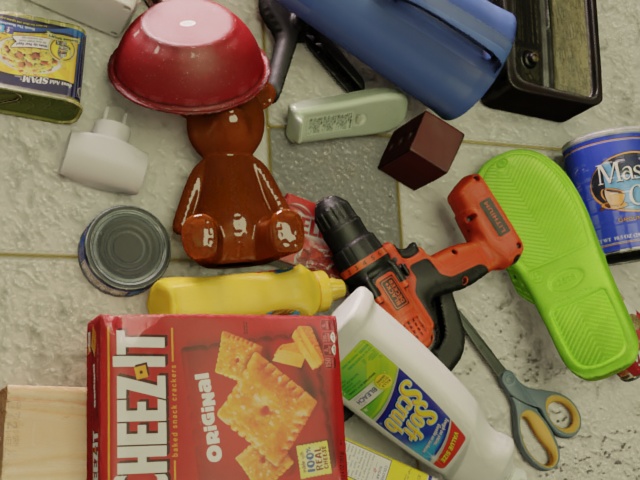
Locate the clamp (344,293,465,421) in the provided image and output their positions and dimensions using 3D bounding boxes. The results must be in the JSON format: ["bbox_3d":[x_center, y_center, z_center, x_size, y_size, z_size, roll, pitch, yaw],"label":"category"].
[{"bbox_3d":[0.109,0.136,1.113,0.164,0.036,0.210,27,67,-11],"label":"clamp"}]

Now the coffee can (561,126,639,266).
[{"bbox_3d":[0.339,-0.048,1.219,0.102,0.103,0.140,-3,78,-23],"label":"coffee can"}]

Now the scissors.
[{"bbox_3d":[0.222,0.152,1.169,0.096,0.016,0.202,-21,86,-27],"label":"scissors"}]

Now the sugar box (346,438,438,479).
[{"bbox_3d":[0.060,0.239,1.037,0.176,0.093,0.048,29,68,-13],"label":"sugar box"}]

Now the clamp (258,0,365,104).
[{"bbox_3d":[-0.013,-0.224,1.155,0.120,0.039,0.171,3,74,-34],"label":"clamp"}]

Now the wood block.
[{"bbox_3d":[-0.182,0.180,0.953,0.205,0.091,0.090,5,75,-22],"label":"wood block"}]

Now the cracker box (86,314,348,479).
[{"bbox_3d":[-0.086,0.146,0.909,0.213,0.072,0.164,2,76,-21],"label":"cracker box"}]

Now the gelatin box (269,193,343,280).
[{"bbox_3d":[-0.007,0.001,1.104,0.089,0.030,0.073,22,69,-17],"label":"gelatin box"}]

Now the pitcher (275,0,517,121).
[{"bbox_3d":[0.079,-0.238,1.107,0.242,0.149,0.145,28,43,-19],"label":"pitcher"}]

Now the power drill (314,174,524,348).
[{"bbox_3d":[0.104,0.005,1.102,0.187,0.057,0.184,-30,88,-23],"label":"power drill"}]

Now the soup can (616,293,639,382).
[{"bbox_3d":[0.330,0.100,1.198,0.102,0.069,0.068,45,65,-6],"label":"soup can"}]

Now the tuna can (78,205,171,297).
[{"bbox_3d":[-0.187,0.010,1.025,0.086,0.034,0.086,5,75,-21],"label":"tuna can"}]

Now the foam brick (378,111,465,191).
[{"bbox_3d":[0.108,-0.095,1.150,0.051,0.078,0.053,32,67,-14],"label":"foam brick"}]

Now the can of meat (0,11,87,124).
[{"bbox_3d":[-0.276,-0.165,1.020,0.102,0.058,0.084,8,71,-21],"label":"can of meat"}]

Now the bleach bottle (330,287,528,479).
[{"bbox_3d":[0.104,0.160,1.034,0.250,0.103,0.068,39,28,-8],"label":"bleach bottle"}]

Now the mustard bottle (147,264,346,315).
[{"bbox_3d":[-0.064,0.057,1.029,0.191,0.096,0.058,-5,78,-24],"label":"mustard bottle"}]

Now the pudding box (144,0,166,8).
[{"bbox_3d":[-0.159,-0.299,1.113,0.089,0.039,0.113,-33,92,-25],"label":"pudding box"}]

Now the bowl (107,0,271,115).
[{"bbox_3d":[-0.128,-0.190,1.041,0.162,0.055,0.162,2,42,-2],"label":"bowl"}]
